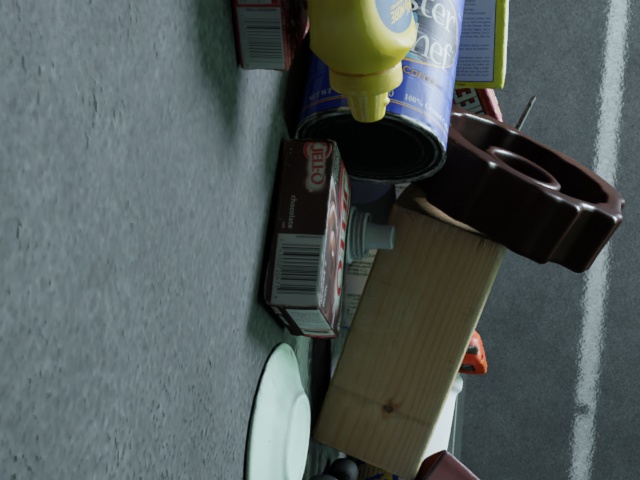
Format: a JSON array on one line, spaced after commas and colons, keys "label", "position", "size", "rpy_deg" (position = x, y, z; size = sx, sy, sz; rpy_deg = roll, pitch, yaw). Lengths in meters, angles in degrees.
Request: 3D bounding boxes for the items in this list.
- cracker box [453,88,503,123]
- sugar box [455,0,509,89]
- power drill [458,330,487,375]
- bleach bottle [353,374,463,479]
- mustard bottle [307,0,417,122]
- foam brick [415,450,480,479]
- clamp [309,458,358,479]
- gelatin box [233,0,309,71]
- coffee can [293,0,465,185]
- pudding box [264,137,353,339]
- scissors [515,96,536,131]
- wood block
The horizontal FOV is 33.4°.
[{"label": "cracker box", "position": [0.115, -0.152, 0.988], "size": [0.213, 0.072, 0.164], "rpy_deg": [10, 58, -80]}, {"label": "sugar box", "position": [0.098, -0.205, 0.812], "size": [0.048, 0.093, 0.176], "rpy_deg": [-66, 157, -59]}, {"label": "power drill", "position": [0.146, 0.038, 1.071], "size": [0.184, 0.057, 0.187], "rpy_deg": [41, 53, -71]}, {"label": "bleach bottle", "position": [0.073, 0.249, 1.029], "size": [0.068, 0.103, 0.251], "rpy_deg": [24, 67, -38]}, {"label": "mustard bottle", "position": [0.019, -0.153, 0.561], "size": [0.096, 0.058, 0.192], "rpy_deg": [-66, 154, -57]}, {"label": "foam brick", "position": [0.089, 0.214, 0.842], "size": [0.078, 0.051, 0.053], "rpy_deg": [-50, 178, -20]}, {"label": "clamp", "position": [0.003, 0.227, 0.832], "size": [0.210, 0.036, 0.164], "rpy_deg": [80, 17, -61]}, {"label": "gelatin box", "position": [-0.024, -0.147, 0.576], "size": [0.073, 0.030, 0.089], "rpy_deg": [-71, 161, -52]}, {"label": "coffee can", "position": [0.043, -0.123, 0.728], "size": [0.103, 0.103, 0.140], "rpy_deg": [68, 29, -65]}, {"label": "pudding box", "position": [-0.005, 0.001, 0.702], "size": [0.090, 0.039, 0.113], "rpy_deg": [61, 36, -70]}, {"label": "scissors", "position": [0.132, -0.027, 0.921], "size": [0.096, 0.016, 0.202], "rpy_deg": [-35, 150, -61]}, {"label": "wood block", "position": [0.074, 0.070, 0.843], "size": [0.090, 0.091, 0.206], "rpy_deg": [-44, 155, -69]}]
